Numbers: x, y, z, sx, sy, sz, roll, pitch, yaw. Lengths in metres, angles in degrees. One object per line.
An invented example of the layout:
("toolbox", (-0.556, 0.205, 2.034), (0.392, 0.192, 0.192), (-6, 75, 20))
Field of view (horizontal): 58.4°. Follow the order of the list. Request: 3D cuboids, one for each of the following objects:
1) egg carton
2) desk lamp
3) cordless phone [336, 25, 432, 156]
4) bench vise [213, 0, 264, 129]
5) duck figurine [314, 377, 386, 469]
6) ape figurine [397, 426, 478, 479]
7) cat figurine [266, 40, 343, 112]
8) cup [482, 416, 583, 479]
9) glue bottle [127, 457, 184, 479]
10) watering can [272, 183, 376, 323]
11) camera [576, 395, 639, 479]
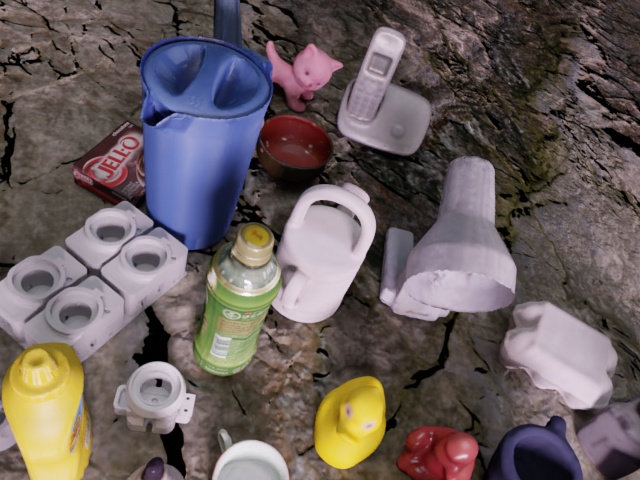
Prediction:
("egg carton", (0.310, 0.149, 0.745), (0.150, 0.069, 0.107), (31, 50, 5))
("desk lamp", (0.149, 0.015, 0.698), (0.118, 0.213, 0.203), (15, 50, -7))
("cordless phone", (0.115, -0.231, 0.895), (0.147, 0.185, 0.094), (16, 50, -6))
("bench vise", (-0.122, -0.254, 0.807), (0.207, 0.219, 0.122), (42, 52, 15))
("duck figurine", (0.042, 0.184, 0.613), (0.077, 0.086, 0.105), (32, 50, 7))
("ape figurine", (0.135, 0.229, 0.607), (0.076, 0.092, 0.077), (-8, 57, -24))
("cat figurine", (-0.034, -0.276, 0.922), (0.128, 0.117, 0.067), (25, 50, 1))
("cup", (0.222, 0.248, 0.621), (0.091, 0.095, 0.118), (36, 51, 10))
("glue bottle", (-0.141, 0.211, 0.470), (0.078, 0.173, 0.037), (-23, 64, -32))
("watering can", (0.004, 0.001, 0.670), (0.101, 0.194, 0.173), (13, 50, -9))
("camera", (0.413, 0.251, 0.682), (0.143, 0.101, 0.136), (-9, 57, -25))
